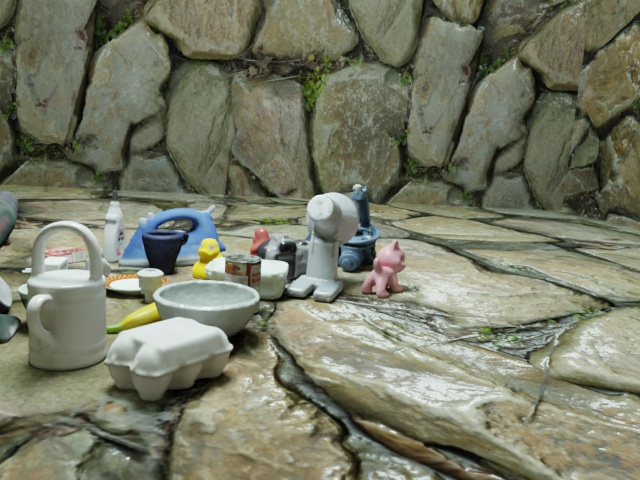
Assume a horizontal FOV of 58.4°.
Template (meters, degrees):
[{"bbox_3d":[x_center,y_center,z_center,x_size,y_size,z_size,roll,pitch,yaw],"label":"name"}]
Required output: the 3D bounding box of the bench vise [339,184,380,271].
[{"bbox_3d":[0.097,-0.040,1.503,0.121,0.220,0.207,4,10,2],"label":"bench vise"}]

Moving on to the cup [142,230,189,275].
[{"bbox_3d":[-0.350,0.028,1.309,0.091,0.095,0.118,11,12,35],"label":"cup"}]

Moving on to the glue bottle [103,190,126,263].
[{"bbox_3d":[-0.498,-0.035,1.388,0.037,0.173,0.078,4,10,0],"label":"glue bottle"}]

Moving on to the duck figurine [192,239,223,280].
[{"bbox_3d":[-0.251,0.038,1.313,0.077,0.086,0.105,6,10,15],"label":"duck figurine"}]

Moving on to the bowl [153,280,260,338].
[{"bbox_3d":[-0.181,0.119,0.913,0.167,0.075,0.167,4,10,0],"label":"bowl"}]

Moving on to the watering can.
[{"bbox_3d":[-0.347,0.068,0.792,0.101,0.194,0.172,1,10,-17],"label":"watering can"}]

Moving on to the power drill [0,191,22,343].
[{"bbox_3d":[-0.497,0.040,0.857,0.076,0.208,0.229,1,10,-15],"label":"power drill"}]

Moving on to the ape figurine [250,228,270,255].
[{"bbox_3d":[-0.151,0.013,1.476,0.075,0.092,0.078,11,12,35],"label":"ape figurine"}]

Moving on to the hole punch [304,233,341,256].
[{"bbox_3d":[0.012,0.015,1.529,0.108,0.091,0.101,7,11,19],"label":"hole punch"}]

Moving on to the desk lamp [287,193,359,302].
[{"bbox_3d":[0.011,0.004,1.236,0.117,0.213,0.203,6,10,12],"label":"desk lamp"}]

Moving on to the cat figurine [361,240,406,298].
[{"bbox_3d":[0.148,0.057,1.266,0.067,0.118,0.128,10,12,31],"label":"cat figurine"}]

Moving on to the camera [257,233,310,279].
[{"bbox_3d":[-0.085,0.031,1.373,0.143,0.101,0.136,-1,11,-26],"label":"camera"}]

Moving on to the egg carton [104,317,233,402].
[{"bbox_3d":[-0.194,0.150,0.745,0.107,0.069,0.151,10,12,34],"label":"egg carton"}]

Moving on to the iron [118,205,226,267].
[{"bbox_3d":[-0.364,-0.014,1.407,0.259,0.141,0.118,-4,13,-38],"label":"iron"}]

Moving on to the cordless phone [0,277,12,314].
[{"bbox_3d":[-0.573,0.028,0.964,0.094,0.185,0.147,-2,12,-30],"label":"cordless phone"}]
